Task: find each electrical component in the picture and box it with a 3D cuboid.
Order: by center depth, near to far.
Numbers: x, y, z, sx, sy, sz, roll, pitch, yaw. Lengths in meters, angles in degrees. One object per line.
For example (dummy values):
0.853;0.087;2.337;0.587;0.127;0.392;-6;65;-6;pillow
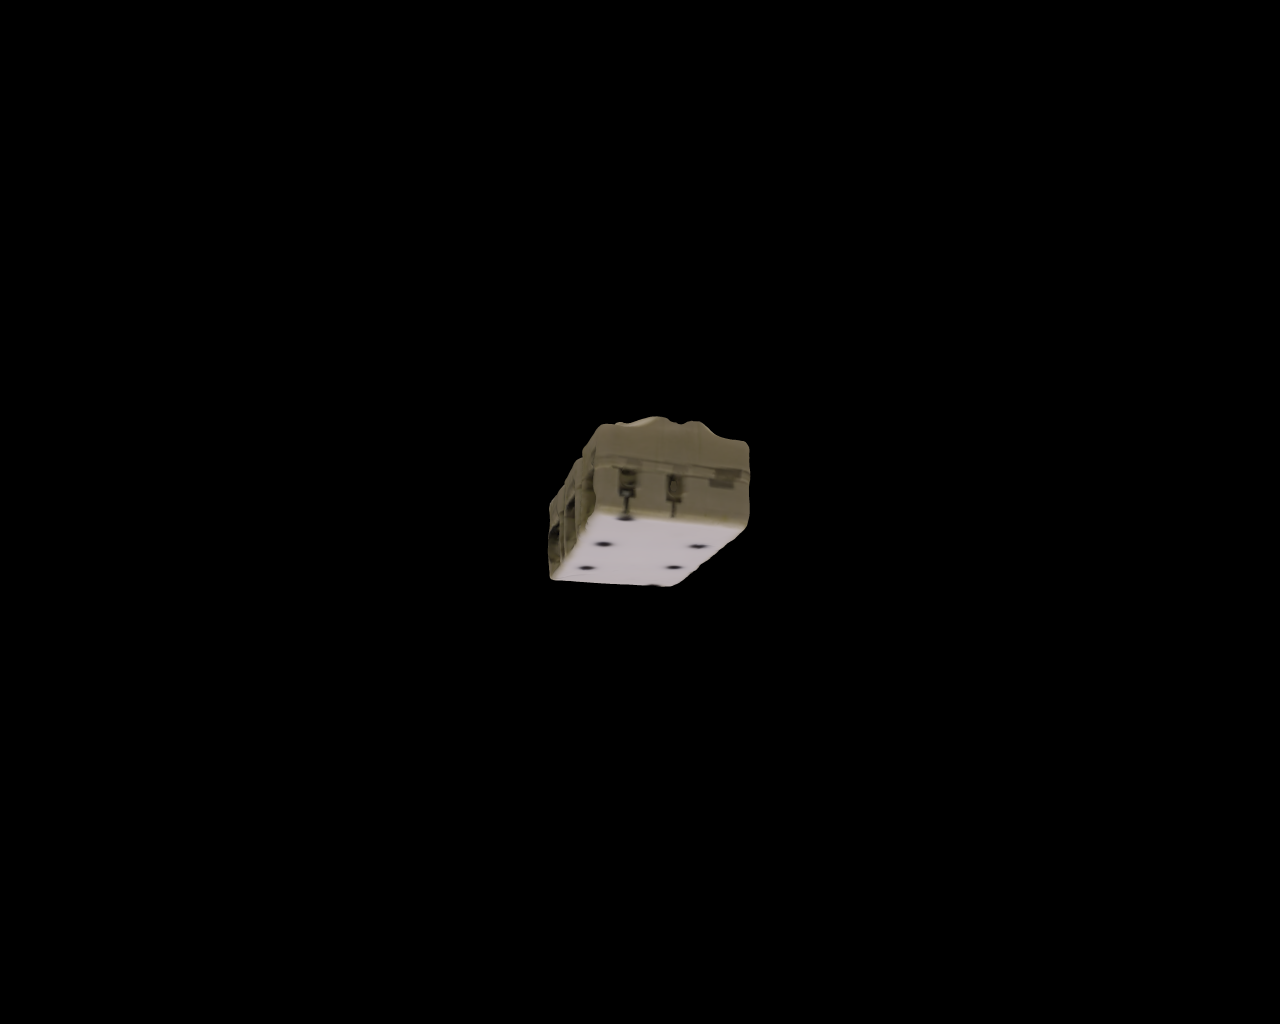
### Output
0.001;-0.003;0.650;0.089;0.062;0.150;5;-19;-15;electrical component
